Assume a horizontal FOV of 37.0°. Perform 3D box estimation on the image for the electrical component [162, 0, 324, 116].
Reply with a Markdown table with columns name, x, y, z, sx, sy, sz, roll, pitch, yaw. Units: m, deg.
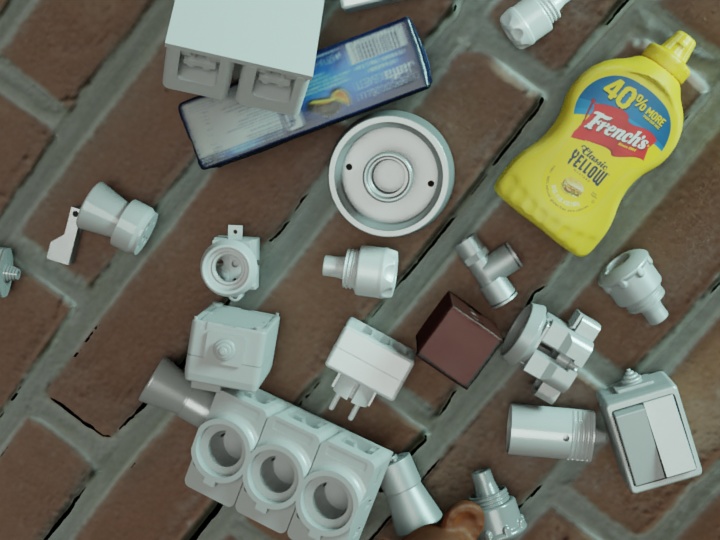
| name | x | y | z | sx | sy | sz | roll | pitch | yaw |
| --- | --- | --- | --- | --- | --- | --- | --- | --- | --- |
| electrical component | -0.082 | -0.215 | 0.824 | 0.105 | 0.060 | 0.186 | 11 | 61 | -9 |

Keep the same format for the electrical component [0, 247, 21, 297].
| name | x | y | z | sx | sy | sz | roll | pitch | yaw |
| --- | --- | --- | --- | --- | --- | --- | --- | --- | --- |
| electrical component | -0.335 | -0.001 | 0.931 | 0.081 | 0.043 | 0.043 | 7 | 98 | 3 |

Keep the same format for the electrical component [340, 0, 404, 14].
| name | x | y | z | sx | sy | sz | roll | pitch | yaw |
| --- | --- | --- | --- | --- | --- | --- | --- | --- | --- |
| electrical component | 0.021 | -0.240 | 0.856 | 0.083 | 0.075 | 0.047 | -12 | 97 | 6 |

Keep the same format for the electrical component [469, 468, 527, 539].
| name | x | y | z | sx | sy | sz | roll | pitch | yaw |
| --- | --- | --- | --- | --- | --- | --- | --- | --- | --- |
| electrical component | 0.114 | 0.203 | 0.927 | 0.048 | 0.048 | 0.062 | -18 | 89 | 6 |

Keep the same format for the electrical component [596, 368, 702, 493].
| name | x | y | z | sx | sy | sz | roll | pitch | yaw |
| --- | --- | --- | --- | --- | --- | --- | --- | --- | --- |
| electrical component | 0.239 | 0.130 | 0.898 | 0.062 | 0.061 | 0.096 | -18 | 96 | 6 |

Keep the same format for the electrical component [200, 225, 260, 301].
| name | x | y | z | sx | sy | sz | roll | pitch | yaw |
| --- | --- | --- | --- | --- | --- | --- | --- | --- | --- |
| electrical component | -0.108 | -0.004 | 0.908 | 0.048 | 0.055 | 0.066 | 3 | 98 | 4 |

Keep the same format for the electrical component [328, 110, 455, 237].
| name | x | y | z | sx | sy | sz | roll | pitch | yaw |
| --- | --- | --- | --- | --- | --- | --- | --- | --- | --- |
| electrical component | 0.024 | -0.078 | 0.886 | 0.108 | 0.060 | 0.108 | 1 | 98 | 4 |

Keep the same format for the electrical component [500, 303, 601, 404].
| name | x | y | z | sx | sy | sz | roll | pitch | yaw |
| --- | --- | --- | --- | --- | --- | --- | --- | --- | --- |
| electrical component | 0.155 | 0.064 | 0.898 | 0.057 | 0.058 | 0.078 | 30 | 99 | -3 |

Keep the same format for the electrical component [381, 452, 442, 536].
| name | x | y | z | sx | sy | sz | roll | pitch | yaw |
| --- | --- | --- | --- | --- | --- | --- | --- | --- | --- |
| electrical component | 0.039 | 0.191 | 0.932 | 0.044 | 0.044 | 0.065 | -23 | 91 | 7 |

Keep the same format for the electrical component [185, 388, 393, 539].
| name | x | y | z | sx | sy | sz | roll | pitch | yaw |
| --- | --- | --- | --- | --- | --- | --- | --- | --- | --- |
| electrical component | -0.062 | 0.167 | 0.908 | 0.150 | 0.062 | 0.089 | 23 | 99 | 15 |

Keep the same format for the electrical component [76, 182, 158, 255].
| name | x | y | z | sx | sy | sz | roll | pitch | yaw |
| --- | --- | --- | --- | --- | --- | --- | --- | --- | --- |
| electrical component | -0.206 | -0.043 | 0.916 | 0.055 | 0.045 | 0.045 | 28 | 99 | -1 |

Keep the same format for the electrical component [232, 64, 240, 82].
| name | x | y | z | sx | sy | sz | roll | pitch | yaw |
| --- | --- | --- | --- | --- | --- | --- | --- | --- | --- |
| electrical component | -0.092 | -0.187 | 0.884 | 0.055 | 0.055 | 0.047 | -28 | 99 | 7 |

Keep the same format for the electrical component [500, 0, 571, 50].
| name | x | y | z | sx | sy | sz | roll | pitch | yaw |
| --- | --- | --- | --- | --- | --- | --- | --- | --- | --- |
| electrical component | 0.146 | -0.209 | 0.873 | 0.061 | 0.035 | 0.035 | -35 | 94 | 5 |

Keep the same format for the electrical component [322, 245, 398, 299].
| name | x | y | z | sx | sy | sz | roll | pitch | yaw |
| --- | --- | --- | --- | --- | --- | --- | --- | --- | --- |
| electrical component | 0.000 | 0.000 | 0.907 | 0.062 | 0.043 | 0.043 | 8 | 98 | 5 |

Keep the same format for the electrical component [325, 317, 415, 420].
| name | x | y | z | sx | sy | sz | roll | pitch | yaw |
| --- | --- | --- | --- | --- | --- | --- | --- | --- | --- |
| electrical component | 0.001 | 0.091 | 0.917 | 0.066 | 0.047 | 0.076 | 28 | 99 | 0 |

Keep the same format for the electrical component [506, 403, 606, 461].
| name | x | y | z | sx | sy | sz | roll | pitch | yaw |
| --- | --- | --- | --- | --- | --- | --- | --- | --- | --- |
| electrical component | 0.167 | 0.138 | 0.914 | 0.081 | 0.043 | 0.043 | 5 | 98 | 3 |

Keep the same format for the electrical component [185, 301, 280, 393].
| name | x | y | z | sx | sy | sz | roll | pitch | yaw |
| --- | --- | --- | --- | --- | --- | --- | --- | --- | --- |
| electrical component | -0.107 | 0.068 | 0.897 | 0.062 | 0.096 | 0.061 | 10 | 98 | 3 |

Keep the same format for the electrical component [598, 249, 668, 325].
| name | x | y | z | sx | sy | sz | roll | pitch | yaw |
| --- | --- | --- | --- | --- | --- | --- | --- | --- | --- |
| electrical component | 0.232 | 0.017 | 0.893 | 0.048 | 0.048 | 0.062 | -36 | 101 | 8 |

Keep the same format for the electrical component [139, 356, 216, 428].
| name | x | y | z | sx | sy | sz | roll | pitch | yaw |
| --- | --- | --- | --- | --- | --- | --- | --- | --- | --- |
| electrical component | -0.153 | 0.110 | 0.935 | 0.065 | 0.044 | 0.044 | 31 | 99 | -5 |
